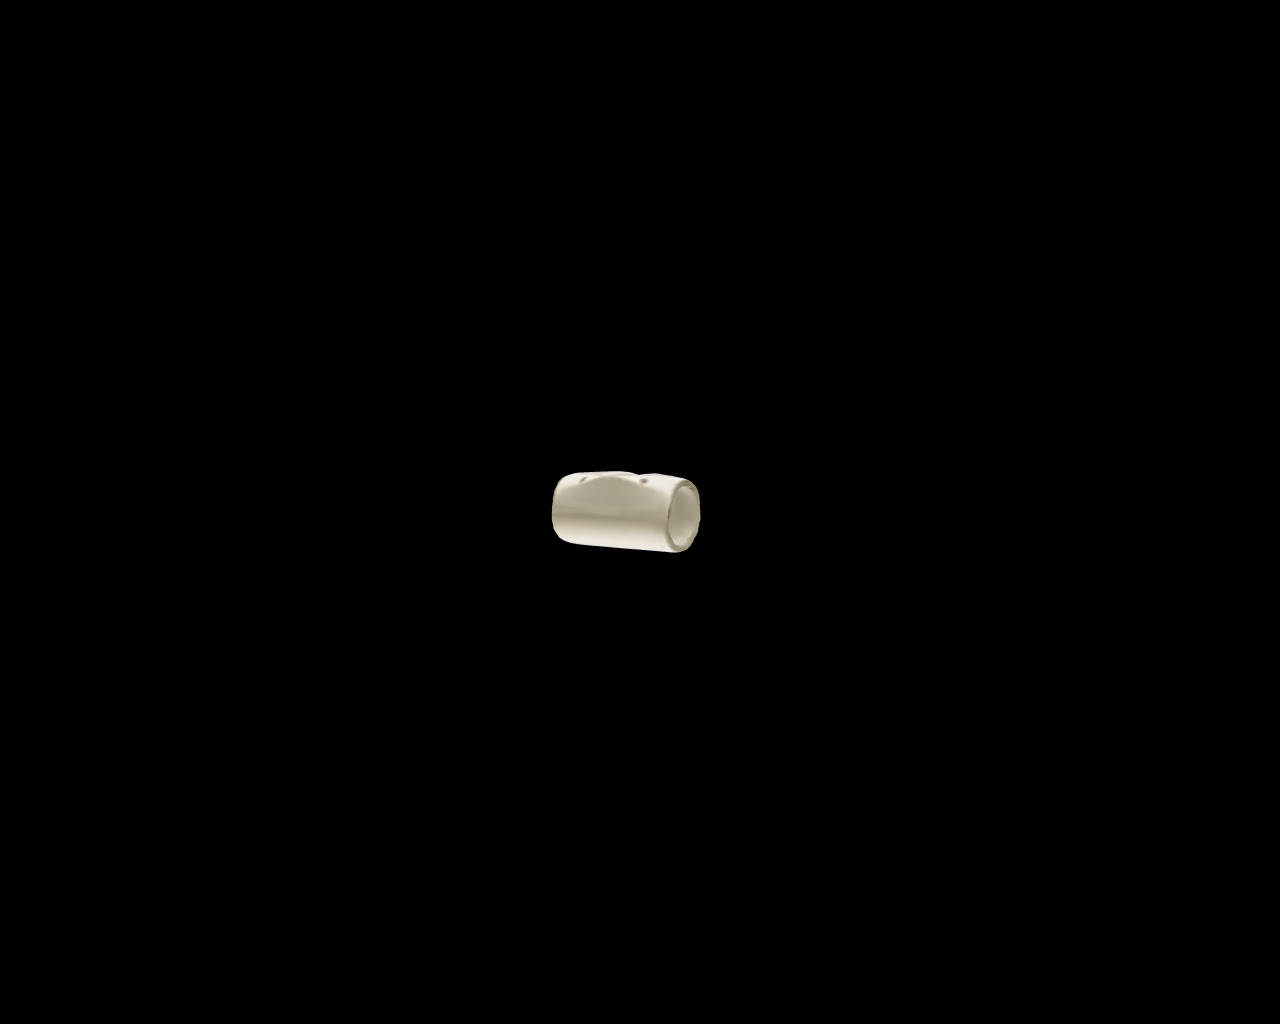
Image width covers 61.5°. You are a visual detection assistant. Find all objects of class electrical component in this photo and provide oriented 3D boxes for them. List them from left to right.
[{"bbox_3d":[0.001,-0.003,0.650,0.077,0.043,0.079,4,8,29],"label":"electrical component"}]
